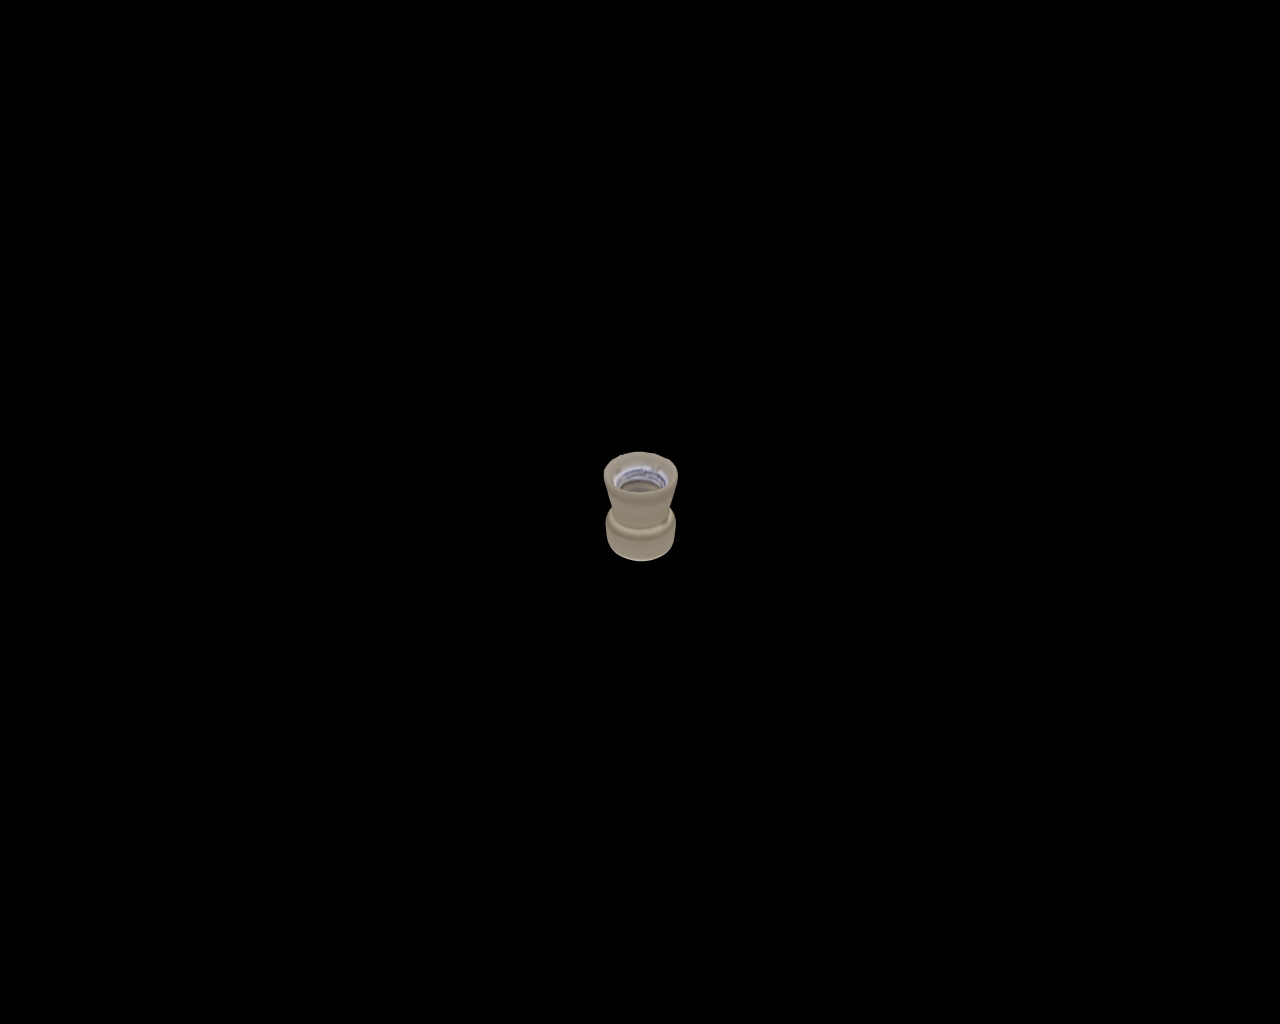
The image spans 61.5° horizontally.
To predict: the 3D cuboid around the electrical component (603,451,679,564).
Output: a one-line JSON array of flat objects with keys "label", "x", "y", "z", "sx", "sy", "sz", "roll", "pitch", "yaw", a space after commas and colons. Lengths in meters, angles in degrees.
[{"label": "electrical component", "x": 0.001, "y": -0.003, "z": 0.650, "sx": 0.045, "sy": 0.055, "sz": 0.045, "roll": 0, "pitch": 38, "yaw": 0}]
